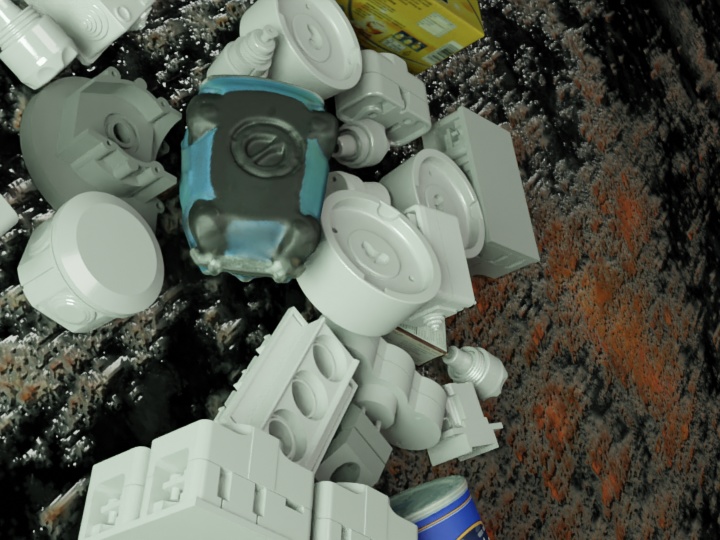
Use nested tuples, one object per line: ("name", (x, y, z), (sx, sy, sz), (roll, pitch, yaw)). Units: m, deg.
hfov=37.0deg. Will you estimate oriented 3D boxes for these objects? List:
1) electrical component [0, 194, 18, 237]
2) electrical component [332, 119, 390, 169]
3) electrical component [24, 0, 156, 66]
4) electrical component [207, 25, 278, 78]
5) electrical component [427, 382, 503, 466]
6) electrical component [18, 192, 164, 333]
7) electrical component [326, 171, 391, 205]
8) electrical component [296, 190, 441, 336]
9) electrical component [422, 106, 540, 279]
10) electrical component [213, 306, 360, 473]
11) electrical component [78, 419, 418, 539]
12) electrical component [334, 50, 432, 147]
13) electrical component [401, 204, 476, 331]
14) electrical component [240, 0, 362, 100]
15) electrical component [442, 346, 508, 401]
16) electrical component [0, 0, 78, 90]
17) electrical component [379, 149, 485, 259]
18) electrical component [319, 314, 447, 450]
("electrical component", (-0.240, -0.044, 0.592), (0.089, 0.050, 0.055), (54, 36, -16))
("electrical component", (-0.005, -0.112, 0.960), (0.062, 0.043, 0.043), (-18, 84, -54))
("electrical component", (-0.192, -0.209, 0.765), (0.099, 0.048, 0.099), (49, 36, -21))
("electrical component", (-0.090, -0.166, 0.855), (0.040, 0.078, 0.040), (21, 50, -27))
("electrical component", (0.081, 0.130, 0.922), (0.081, 0.042, 0.063), (5, 62, -53))
("electrical component", (-0.166, -0.004, 0.666), (0.080, 0.051, 0.080), (32, 46, -39))
("electrical component", (-0.008, -0.059, 0.921), (0.055, 0.045, 0.045), (12, 59, -49))
("electrical component", (0.000, 0.000, 0.806), (0.108, 0.060, 0.108), (27, 36, -22))
("electrical component", (0.117, -0.075, 1.084), (0.089, 0.062, 0.150), (18, 55, -47))
("electrical component", (-0.055, 0.095, 0.741), (0.078, 0.063, 0.121), (52, 36, -18))
("electrical component", (-0.062, 0.158, 0.653), (0.186, 0.105, 0.060), (35, 43, -36))
("electrical component", (0.020, -0.165, 1.019), (0.095, 0.054, 0.059), (22, 52, -45))
("electrical component", (0.047, 0.003, 0.870), (0.061, 0.062, 0.096), (13, 59, -46))
("electrical component", (-0.056, -0.191, 0.927), (0.108, 0.060, 0.108), (32, 46, -39))
("electrical component", (0.100, 0.089, 0.973), (0.062, 0.043, 0.043), (35, 44, -35))
("electrical component", (-0.218, -0.152, 0.698), (0.062, 0.043, 0.043), (49, 37, -20))
("electrical component", (0.059, -0.050, 0.992), (0.108, 0.060, 0.108), (32, 46, -39))
("electrical component", (0.012, 0.099, 0.838), (0.138, 0.052, 0.073), (45, 39, -27))
